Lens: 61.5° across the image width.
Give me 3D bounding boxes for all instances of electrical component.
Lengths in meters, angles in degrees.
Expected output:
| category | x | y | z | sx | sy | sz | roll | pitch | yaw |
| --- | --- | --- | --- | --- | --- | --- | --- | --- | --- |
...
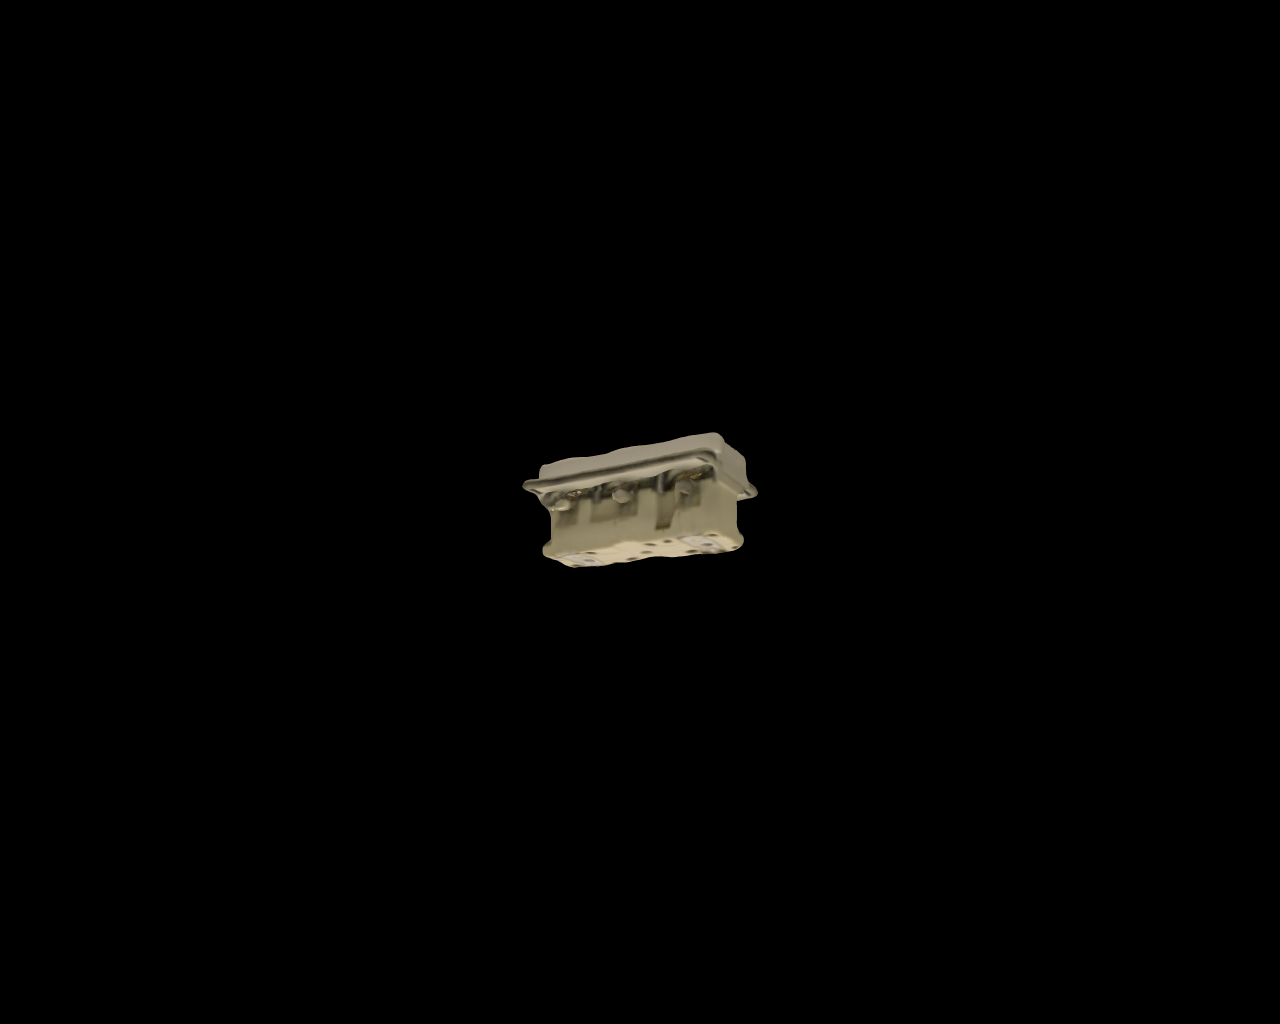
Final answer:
| category | x | y | z | sx | sy | sz | roll | pitch | yaw |
| --- | --- | --- | --- | --- | --- | --- | --- | --- | --- |
| electrical component | 0.001 | -0.003 | 0.650 | 0.121 | 0.063 | 0.078 | -8 | -19 | 24 |
